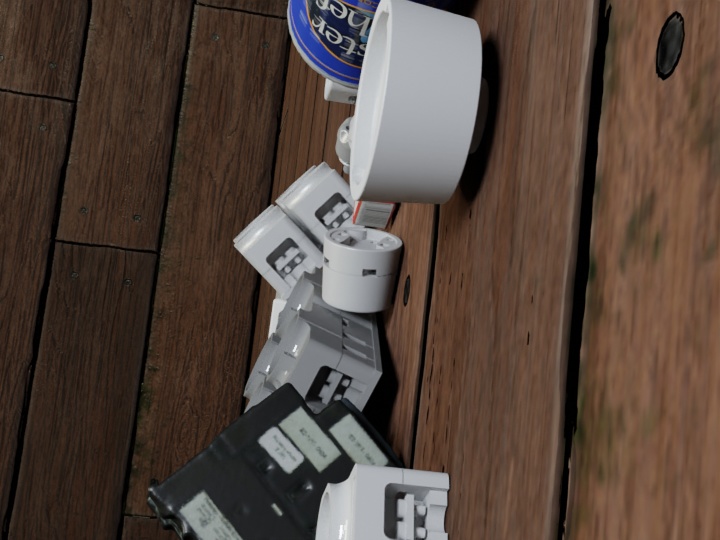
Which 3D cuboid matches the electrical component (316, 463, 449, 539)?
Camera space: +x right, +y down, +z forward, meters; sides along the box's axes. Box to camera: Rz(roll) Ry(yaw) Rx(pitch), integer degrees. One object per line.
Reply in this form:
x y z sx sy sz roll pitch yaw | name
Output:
0.008 0.140 0.557 0.089 0.056 0.050 109 166 -55 | electrical component

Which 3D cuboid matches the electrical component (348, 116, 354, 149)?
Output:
0.008 -0.118 0.885 0.061 0.035 0.035 -88 9 -54 | electrical component

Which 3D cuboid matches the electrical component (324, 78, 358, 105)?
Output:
0.008 -0.179 0.848 0.054 0.059 0.095 137 140 -78 | electrical component

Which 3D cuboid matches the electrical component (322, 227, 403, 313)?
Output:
0.000 0.000 0.761 0.055 0.055 0.047 -105 20 -70 | electrical component

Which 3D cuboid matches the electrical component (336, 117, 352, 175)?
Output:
-0.006 -0.109 0.976 0.061 0.035 0.035 106 169 -57 | electrical component

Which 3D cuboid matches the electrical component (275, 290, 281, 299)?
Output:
-0.051 0.038 1.059 0.096 0.062 0.061 177 100 -82 | electrical component

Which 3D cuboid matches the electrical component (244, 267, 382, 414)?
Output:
-0.038 0.074 0.778 0.105 0.060 0.186 -63 8 13 | electrical component

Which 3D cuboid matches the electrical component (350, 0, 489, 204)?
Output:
0.034 -0.086 0.569 0.108 0.060 0.108 -172 90 -82 | electrical component

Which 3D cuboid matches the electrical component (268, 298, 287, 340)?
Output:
-0.033 0.052 0.938 0.077 0.066 0.047 1 -82 -69 | electrical component

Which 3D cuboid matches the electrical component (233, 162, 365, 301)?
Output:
-0.055 -0.038 0.975 0.105 0.060 0.186 -43 8 -3 | electrical component
